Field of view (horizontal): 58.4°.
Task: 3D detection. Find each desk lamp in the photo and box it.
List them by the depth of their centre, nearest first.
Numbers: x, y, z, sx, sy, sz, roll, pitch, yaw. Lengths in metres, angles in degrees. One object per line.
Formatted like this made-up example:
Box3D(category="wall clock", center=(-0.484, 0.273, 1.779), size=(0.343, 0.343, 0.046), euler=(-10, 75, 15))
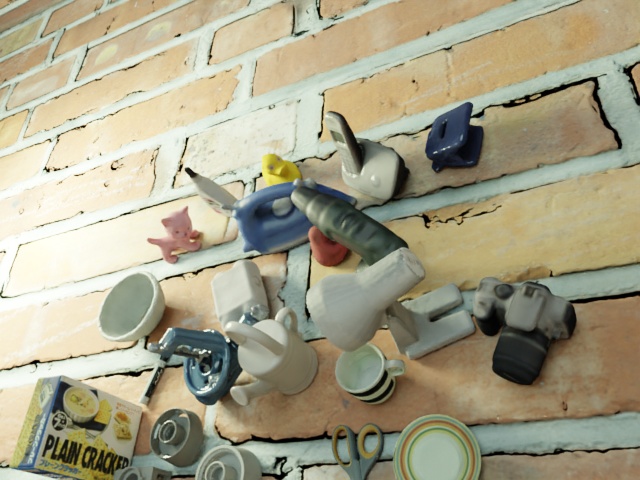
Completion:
Box3D(category="desk lamp", center=(0.110, 0.102, 0.900), size=(0.203, 0.214, 0.117), euler=(-27, 50, 13))

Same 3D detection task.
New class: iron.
Box3D(category="iron", center=(-0.068, -0.071, 1.169), size=(0.258, 0.142, 0.118), euler=(-22, 51, 17))

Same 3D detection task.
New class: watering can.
Box3D(category="watering can", center=(-0.090, 0.194, 0.971), size=(0.100, 0.195, 0.173), euler=(-12, 55, 24))

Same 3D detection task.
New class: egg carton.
Box3D(category="egg carton", center=(-0.158, 0.113, 1.148), size=(0.107, 0.070, 0.150), euler=(-31, 49, 10))

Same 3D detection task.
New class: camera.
Box3D(category="camera", center=(0.288, 0.134, 0.850), size=(0.142, 0.101, 0.137), euler=(13, 68, 36))

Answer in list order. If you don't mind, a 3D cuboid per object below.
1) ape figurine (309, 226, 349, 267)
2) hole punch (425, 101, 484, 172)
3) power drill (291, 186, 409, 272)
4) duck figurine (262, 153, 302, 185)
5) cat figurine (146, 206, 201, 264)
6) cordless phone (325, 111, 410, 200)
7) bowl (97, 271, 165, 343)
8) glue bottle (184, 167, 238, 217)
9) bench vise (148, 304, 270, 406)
Box3D(category="ape figurine", center=(0.010, 0.004, 1.106), size=(0.076, 0.092, 0.077), euler=(-47, 49, -5))
Box3D(category="hole punch", center=(0.251, -0.199, 1.098), size=(0.100, 0.091, 0.109), euler=(0, 61, 31))
Box3D(category="power drill", center=(0.068, 0.006, 0.992), size=(0.228, 0.209, 0.076), euler=(29, 78, 40))
Box3D(category="duck figurine", center=(-0.100, -0.162, 1.285), size=(0.104, 0.086, 0.077), euler=(28, 77, 40))
Box3D(category="cat figurine", center=(-0.334, -0.018, 1.307), size=(0.127, 0.118, 0.067), euler=(-29, 50, 11))
Box3D(category="cordless phone", center=(0.083, -0.169, 1.115), size=(0.147, 0.186, 0.094), euler=(24, 75, 39))
Box3D(category="bowl", center=(-0.400, 0.157, 1.259), size=(0.167, 0.075, 0.167), euler=(-15, 54, 22))
Box3D(category="glue bottle", center=(-0.248, -0.111, 1.280), size=(0.077, 0.174, 0.037), euler=(6, 63, 33))
Box3D(category="bench vise", center=(-0.193, 0.181, 1.023), size=(0.121, 0.220, 0.207), euler=(21, 72, 38))
